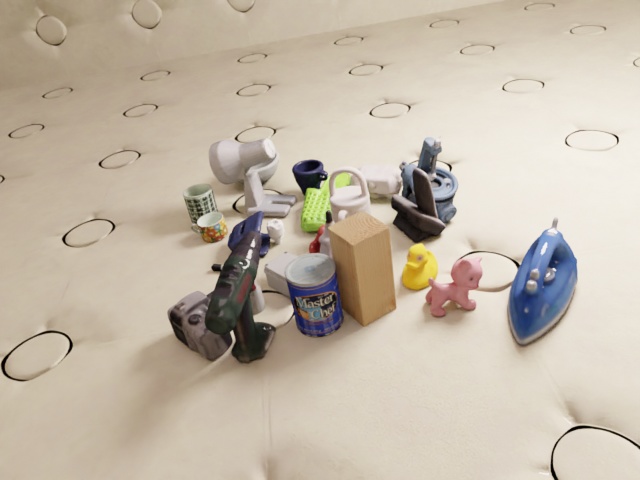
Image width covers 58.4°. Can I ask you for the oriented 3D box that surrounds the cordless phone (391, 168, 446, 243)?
[{"bbox_3d":[0.232,-0.104,1.388,0.094,0.185,0.147,-24,36,-20],"label":"cordless phone"}]

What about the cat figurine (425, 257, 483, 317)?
[{"bbox_3d":[0.277,0.083,1.162,0.128,0.118,0.067,-14,34,-5],"label":"cat figurine"}]

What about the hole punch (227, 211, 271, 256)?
[{"bbox_3d":[-0.183,-0.012,1.444,0.101,0.091,0.108,-7,34,5],"label":"hole punch"}]

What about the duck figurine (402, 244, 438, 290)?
[{"bbox_3d":[0.218,0.047,1.258,0.077,0.086,0.105,16,41,33],"label":"duck figurine"}]

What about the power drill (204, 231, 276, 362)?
[{"bbox_3d":[-0.149,0.124,1.128,0.075,0.209,0.230,1,35,16],"label":"power drill"}]

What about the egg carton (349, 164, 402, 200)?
[{"bbox_3d":[0.157,-0.160,1.595,0.150,0.069,0.107,5,36,20],"label":"egg carton"}]

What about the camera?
[{"bbox_3d":[-0.232,0.156,1.198,0.142,0.101,0.137,23,46,39],"label":"camera"}]

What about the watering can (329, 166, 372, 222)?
[{"bbox_3d":[0.073,-0.098,1.412,0.101,0.194,0.172,-9,34,1],"label":"watering can"}]

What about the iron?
[{"bbox_3d":[0.430,0.073,1.117,0.118,0.142,0.259,12,39,29],"label":"iron"}]

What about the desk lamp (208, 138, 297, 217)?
[{"bbox_3d":[-0.186,-0.180,1.581,0.202,0.214,0.118,2,35,17],"label":"desk lamp"}]

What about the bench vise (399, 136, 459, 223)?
[{"bbox_3d":[0.257,-0.168,1.446,0.122,0.220,0.206,-34,41,-32],"label":"bench vise"}]

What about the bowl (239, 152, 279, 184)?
[{"bbox_3d":[-0.202,-0.214,1.762,0.167,0.075,0.167,-7,34,5],"label":"bowl"}]

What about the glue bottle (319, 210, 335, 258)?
[{"bbox_3d":[0.028,0.008,1.286,0.078,0.173,0.037,-32,39,-29],"label":"glue bottle"}]

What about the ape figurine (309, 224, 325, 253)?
[{"bbox_3d":[0.013,0.005,1.368,0.077,0.092,0.076,9,38,26],"label":"ape figurine"}]

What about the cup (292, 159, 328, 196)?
[{"bbox_3d":[-0.018,-0.168,1.628,0.117,0.095,0.092,20,44,36],"label":"cup"}]
